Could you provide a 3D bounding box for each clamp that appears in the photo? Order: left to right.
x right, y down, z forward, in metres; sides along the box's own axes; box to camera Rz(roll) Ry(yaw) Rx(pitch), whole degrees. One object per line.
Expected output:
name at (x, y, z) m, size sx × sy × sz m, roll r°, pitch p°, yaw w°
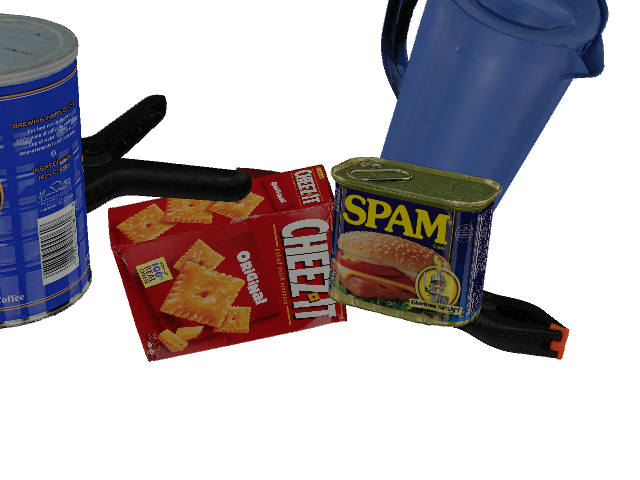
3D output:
clamp at (-0.169, -0.053, 0.836) m, size 0.209 × 0.036 × 0.165 m, roll -22°, pitch 41°, yaw -34°
clamp at (0.149, 0.063, 0.993) m, size 0.172 × 0.039 × 0.120 m, roll 19°, pitch 30°, yaw 18°

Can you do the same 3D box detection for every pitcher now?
pitcher at (0.116, -0.118, 0.868) m, size 0.145 × 0.149 × 0.243 m, roll 10°, pitch -43°, yaw -9°

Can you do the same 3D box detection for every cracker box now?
cracker box at (-0.087, 0.027, 1.056) m, size 0.213 × 0.164 × 0.072 m, roll -11°, pitch 42°, yaw -4°

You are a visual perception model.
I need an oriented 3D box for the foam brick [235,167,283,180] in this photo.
foam brick at (-0.075, -0.055, 1.331) m, size 0.078 × 0.053 × 0.051 m, roll 7°, pitch 28°, yaw 11°

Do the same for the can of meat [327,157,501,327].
can of meat at (0.055, 0.001, 0.663) m, size 0.102 × 0.084 × 0.057 m, roll 13°, pitch 22°, yaw 24°

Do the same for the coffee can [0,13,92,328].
coffee can at (-0.177, -0.039, 0.569) m, size 0.103 × 0.140 × 0.103 m, roll 2°, pitch 28°, yaw -1°
